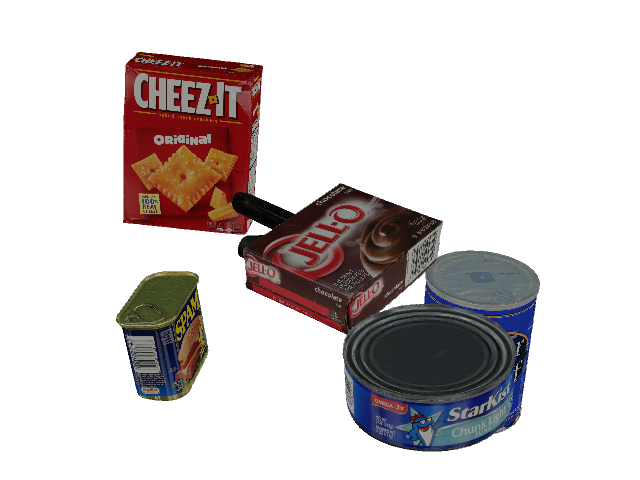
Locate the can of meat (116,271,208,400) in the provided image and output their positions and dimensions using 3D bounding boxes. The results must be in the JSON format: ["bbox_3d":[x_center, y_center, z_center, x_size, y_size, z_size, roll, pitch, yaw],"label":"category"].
[{"bbox_3d":[-0.144,0.089,1.001,0.057,0.084,0.102,-1,26,13],"label":"can of meat"}]

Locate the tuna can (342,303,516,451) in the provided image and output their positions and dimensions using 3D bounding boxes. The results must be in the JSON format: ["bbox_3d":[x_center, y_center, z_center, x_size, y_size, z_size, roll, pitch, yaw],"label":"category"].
[{"bbox_3d":[0.054,0.068,0.535,0.086,0.034,0.086,-2,27,1],"label":"tuna can"}]

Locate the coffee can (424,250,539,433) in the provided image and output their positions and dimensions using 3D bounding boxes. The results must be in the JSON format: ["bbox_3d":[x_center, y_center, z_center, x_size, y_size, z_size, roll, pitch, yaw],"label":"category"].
[{"bbox_3d":[0.144,0.094,0.993,0.103,0.140,0.103,2,26,-1],"label":"coffee can"}]

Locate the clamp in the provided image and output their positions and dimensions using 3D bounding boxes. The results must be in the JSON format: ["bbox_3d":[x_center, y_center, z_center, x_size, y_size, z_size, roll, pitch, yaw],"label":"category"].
[{"bbox_3d":[-0.002,0.005,1.179,0.210,0.036,0.164,16,19,-5],"label":"clamp"}]

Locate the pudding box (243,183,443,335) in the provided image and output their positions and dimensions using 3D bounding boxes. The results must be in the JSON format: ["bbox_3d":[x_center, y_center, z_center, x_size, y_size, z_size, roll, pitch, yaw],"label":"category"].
[{"bbox_3d":[0.016,0.010,0.731,0.090,0.039,0.113,23,38,30],"label":"pudding box"}]

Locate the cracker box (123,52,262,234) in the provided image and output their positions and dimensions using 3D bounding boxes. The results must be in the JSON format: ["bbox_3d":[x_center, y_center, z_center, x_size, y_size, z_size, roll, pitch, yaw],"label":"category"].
[{"bbox_3d":[-0.164,-0.120,1.358,0.164,0.214,0.072,7,23,4],"label":"cracker box"}]
